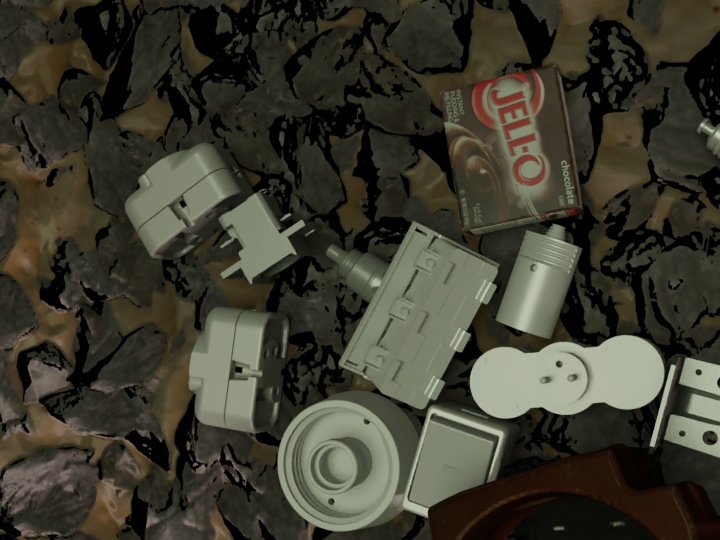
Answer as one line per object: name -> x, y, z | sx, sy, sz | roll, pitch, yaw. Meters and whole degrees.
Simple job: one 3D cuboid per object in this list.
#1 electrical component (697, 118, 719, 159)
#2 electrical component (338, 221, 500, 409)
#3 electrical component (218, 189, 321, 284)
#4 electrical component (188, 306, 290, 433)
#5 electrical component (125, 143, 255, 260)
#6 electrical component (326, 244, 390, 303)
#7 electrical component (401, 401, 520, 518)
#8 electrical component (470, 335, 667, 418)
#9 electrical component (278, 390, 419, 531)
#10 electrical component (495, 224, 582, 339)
electrical component -> 0.272, -0.080, 0.751 | 0.078, 0.040, 0.040 | 38, 99, 18
electrical component -> 0.049, 0.037, 0.803 | 0.079, 0.063, 0.121 | 25, 96, -23
electrical component -> -0.078, -0.027, 0.867 | 0.081, 0.042, 0.063 | -32, 82, 12
electrical component -> -0.098, 0.078, 0.864 | 0.059, 0.054, 0.095 | 7, 89, 19
electrical component -> -0.142, -0.059, 0.887 | 0.095, 0.054, 0.059 | -35, 76, 14
electrical component -> 0.000, 0.000, 0.845 | 0.061, 0.035, 0.035 | 34, 98, 20
electrical component -> 0.072, 0.152, 0.797 | 0.062, 0.061, 0.096 | 17, 92, 19
electrical component -> 0.146, 0.077, 0.768 | 0.138, 0.074, 0.052 | -7, 85, 19
electrical component -> -0.011, 0.148, 0.826 | 0.108, 0.060, 0.108 | -1, 86, 19
electrical component -> 0.134, 0.006, 0.793 | 0.043, 0.043, 0.081 | 20, 93, 19
